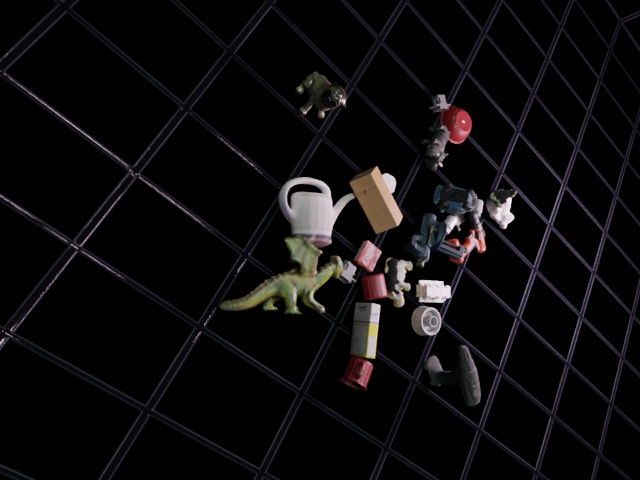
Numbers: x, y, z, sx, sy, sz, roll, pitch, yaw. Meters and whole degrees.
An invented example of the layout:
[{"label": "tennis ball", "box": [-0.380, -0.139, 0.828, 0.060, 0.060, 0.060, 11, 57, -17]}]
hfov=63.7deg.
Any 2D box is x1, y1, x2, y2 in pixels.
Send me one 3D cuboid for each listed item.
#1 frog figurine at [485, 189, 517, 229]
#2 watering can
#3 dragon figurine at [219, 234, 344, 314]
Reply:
[{"label": "frog figurine", "box": [0.764, -0.133, 2.184, 0.140, 0.123, 0.156, -58, 150, -33]}, {"label": "watering can", "box": [0.005, -0.084, 1.678, 0.347, 0.103, 0.226, 6, 81, -42]}, {"label": "dragon figurine", "box": [-0.092, 0.102, 1.547, 0.410, 0.122, 0.243, 7, 91, -34]}]
